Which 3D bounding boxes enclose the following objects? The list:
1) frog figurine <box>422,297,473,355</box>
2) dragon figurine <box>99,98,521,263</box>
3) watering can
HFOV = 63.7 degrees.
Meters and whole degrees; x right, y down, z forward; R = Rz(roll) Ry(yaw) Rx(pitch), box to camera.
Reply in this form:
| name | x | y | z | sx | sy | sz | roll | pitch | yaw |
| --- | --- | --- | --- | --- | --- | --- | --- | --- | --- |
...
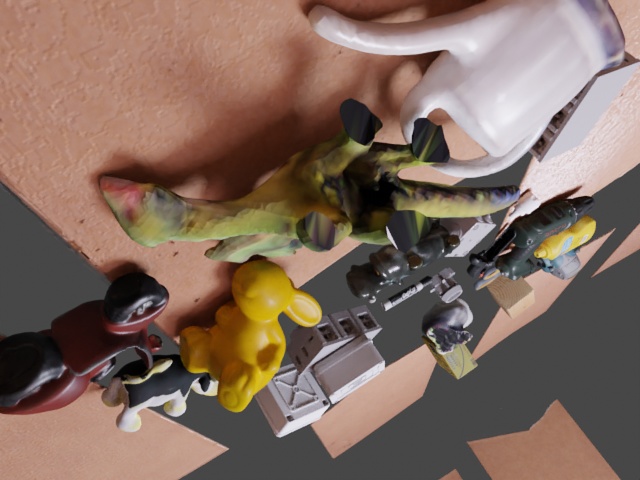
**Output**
| name | x | y | z | sx | sy | sz | roll | pitch | yaw |
| --- | --- | --- | --- | --- | --- | --- | --- | --- | --- |
| frog figurine | 0.325 | 0.191 | 1.293 | 0.163 | 0.123 | 0.134 | -59 | 169 | -51 |
| dragon figurine | 0.002 | -0.026 | 0.510 | 0.410 | 0.123 | 0.240 | 4 | 165 | -42 |
| watering can | 0.158 | -0.169 | 0.479 | 0.222 | 0.106 | 0.344 | -43 | 144 | 17 |
